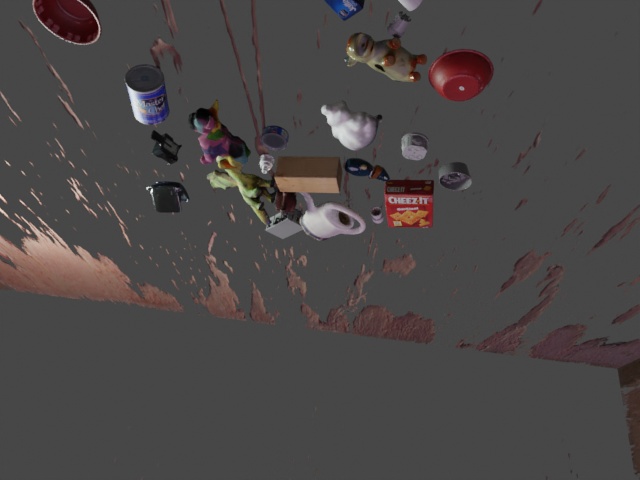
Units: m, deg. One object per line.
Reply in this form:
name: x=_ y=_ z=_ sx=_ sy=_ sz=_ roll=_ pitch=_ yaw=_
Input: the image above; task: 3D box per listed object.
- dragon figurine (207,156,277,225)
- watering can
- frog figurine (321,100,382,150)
dragon figurine: x=-0.289 y=-0.188 z=1.861 sx=0.243 sy=0.124 sz=0.401 roll=24 pitch=151 yaw=9
watering can: x=0.006 y=-0.096 z=1.909 sx=0.345 sy=0.106 sz=0.221 roll=28 pitch=147 yaw=-28
frog figurine: x=0.080 y=-0.326 z=1.450 sx=0.158 sy=0.123 sz=0.137 roll=16 pitch=172 yaw=-37
